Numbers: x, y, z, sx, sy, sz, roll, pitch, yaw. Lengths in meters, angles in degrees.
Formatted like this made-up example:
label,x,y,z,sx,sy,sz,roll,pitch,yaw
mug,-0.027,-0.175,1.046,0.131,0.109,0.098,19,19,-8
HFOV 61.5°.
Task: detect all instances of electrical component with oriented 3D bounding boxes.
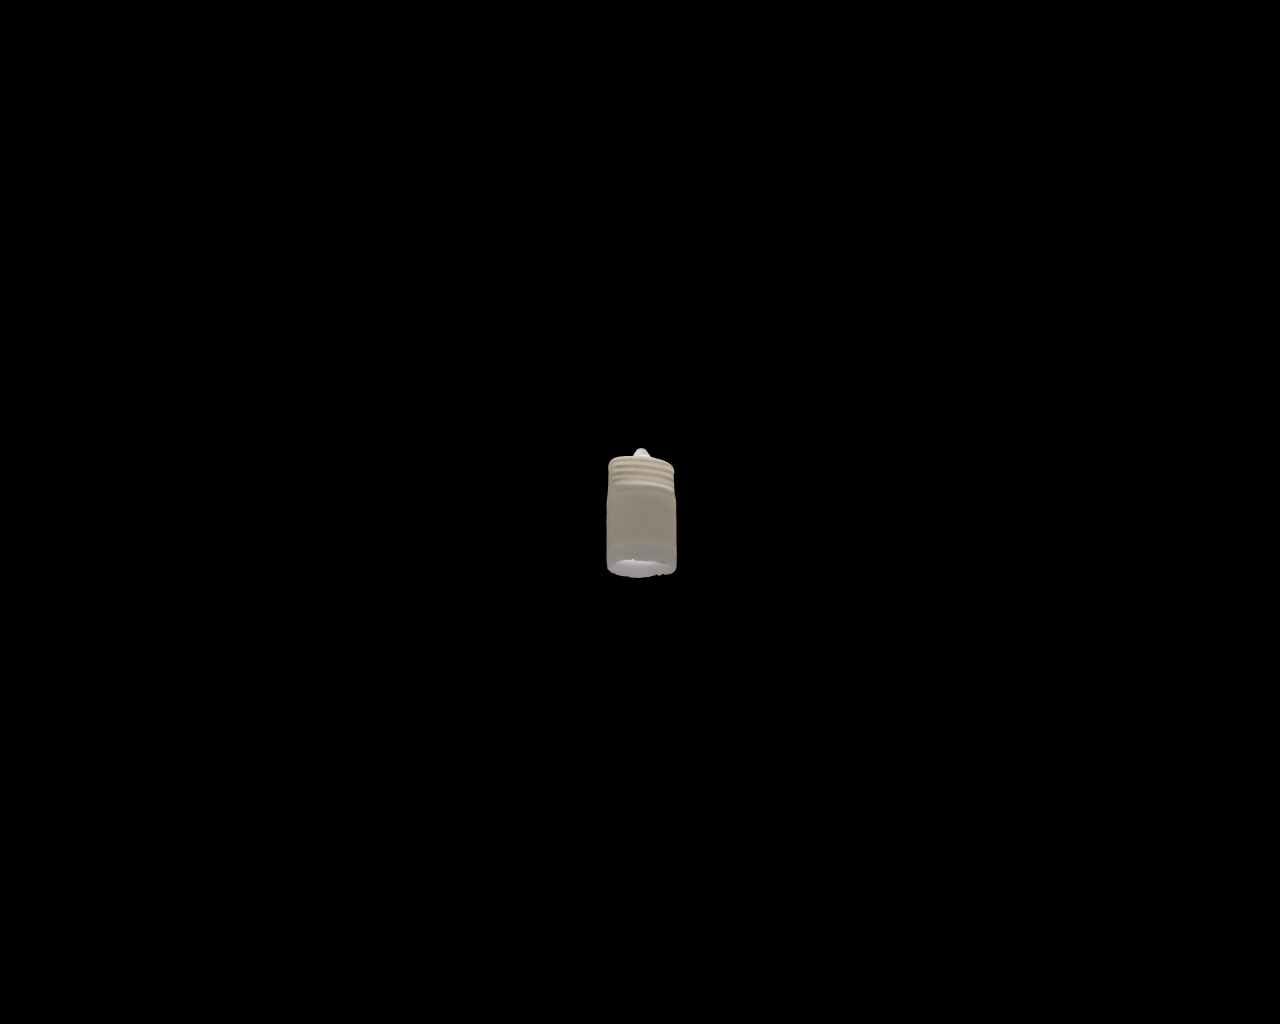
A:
label,x,y,z,sx,sy,sz,roll,pitch,yaw
electrical component,0.001,-0.003,0.650,0.043,0.081,0.043,0,-18,0
